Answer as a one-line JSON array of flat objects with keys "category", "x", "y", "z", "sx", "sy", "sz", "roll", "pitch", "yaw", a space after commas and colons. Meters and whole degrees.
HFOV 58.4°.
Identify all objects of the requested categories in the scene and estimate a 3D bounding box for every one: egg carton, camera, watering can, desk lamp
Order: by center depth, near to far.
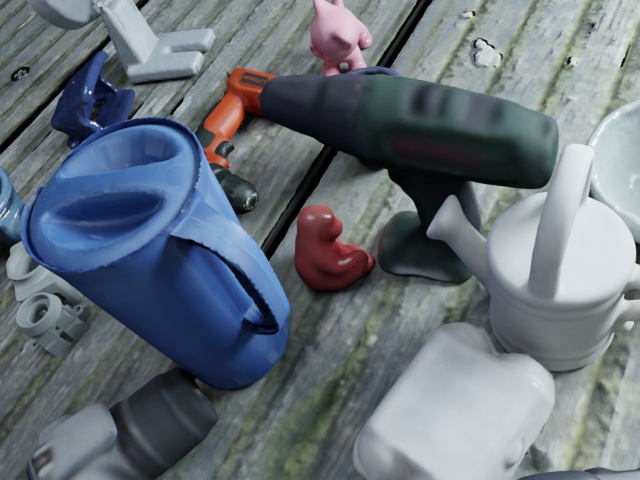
[{"category": "watering can", "x": 0.165, "y": 0.013, "z": 0.422, "sx": 0.172, "sy": 0.194, "sz": 0.101, "roll": -3, "pitch": 54, "yaw": 17}, {"category": "egg carton", "x": 0.102, "y": 0.138, "z": 0.432, "sx": 0.107, "sy": 0.069, "sz": 0.150, "roll": 28, "pitch": 68, "yaw": 33}, {"category": "camera", "x": -0.151, "y": 0.177, "z": 0.469, "sx": 0.137, "sy": 0.101, "sz": 0.142, "roll": -38, "pitch": 52, "yaw": -10}, {"category": "desk lamp", "x": -0.291, "y": -0.342, "z": 0.823, "sx": 0.202, "sy": 0.214, "sz": 0.118, "roll": -1, "pitch": 55, "yaw": 18}]

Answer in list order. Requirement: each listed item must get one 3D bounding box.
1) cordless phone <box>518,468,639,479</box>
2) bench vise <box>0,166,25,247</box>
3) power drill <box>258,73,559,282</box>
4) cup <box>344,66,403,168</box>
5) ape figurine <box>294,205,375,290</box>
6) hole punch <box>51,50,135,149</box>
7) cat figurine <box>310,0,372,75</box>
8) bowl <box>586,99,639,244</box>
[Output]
[{"category": "cordless phone", "x": 0.168, "y": 0.166, "z": 0.315, "sx": 0.147, "sy": 0.185, "sz": 0.094, "roll": -15, "pitch": 52, "yaw": 8}, {"category": "bench vise", "x": -0.466, "y": -0.047, "z": 0.662, "sx": 0.207, "sy": 0.220, "sz": 0.121, "roll": -20, "pitch": 51, "yaw": 4}, {"category": "power drill", "x": 0.078, "y": -0.052, "z": 0.489, "sx": 0.229, "sy": 0.209, "sz": 0.076, "roll": 6, "pitch": 57, "yaw": 23}, {"category": "cup", "x": 0.046, "y": -0.130, "z": 0.630, "sx": 0.117, "sy": 0.095, "sz": 0.092, "roll": 28, "pitch": 68, "yaw": 33}, {"category": "ape figurine", "x": 0.005, "y": 0.002, "z": 0.550, "sx": 0.076, "sy": 0.092, "sz": 0.077, "roll": -25, "pitch": 51, "yaw": 0}, {"category": "hole punch", "x": -0.333, "y": -0.200, "z": 0.812, "sx": 0.101, "sy": 0.091, "sz": 0.108, "roll": -8, "pitch": 53, "yaw": 13}, {"category": "cat figurine", "x": 0.021, "y": -0.265, "z": 0.723, "sx": 0.067, "sy": 0.118, "sz": 0.128, "roll": -6, "pitch": 54, "yaw": 15}, {"category": "bowl", "x": 0.313, "y": -0.046, "z": 0.492, "sx": 0.167, "sy": 0.075, "sz": 0.167, "roll": -9, "pitch": 53, "yaw": 12}]
